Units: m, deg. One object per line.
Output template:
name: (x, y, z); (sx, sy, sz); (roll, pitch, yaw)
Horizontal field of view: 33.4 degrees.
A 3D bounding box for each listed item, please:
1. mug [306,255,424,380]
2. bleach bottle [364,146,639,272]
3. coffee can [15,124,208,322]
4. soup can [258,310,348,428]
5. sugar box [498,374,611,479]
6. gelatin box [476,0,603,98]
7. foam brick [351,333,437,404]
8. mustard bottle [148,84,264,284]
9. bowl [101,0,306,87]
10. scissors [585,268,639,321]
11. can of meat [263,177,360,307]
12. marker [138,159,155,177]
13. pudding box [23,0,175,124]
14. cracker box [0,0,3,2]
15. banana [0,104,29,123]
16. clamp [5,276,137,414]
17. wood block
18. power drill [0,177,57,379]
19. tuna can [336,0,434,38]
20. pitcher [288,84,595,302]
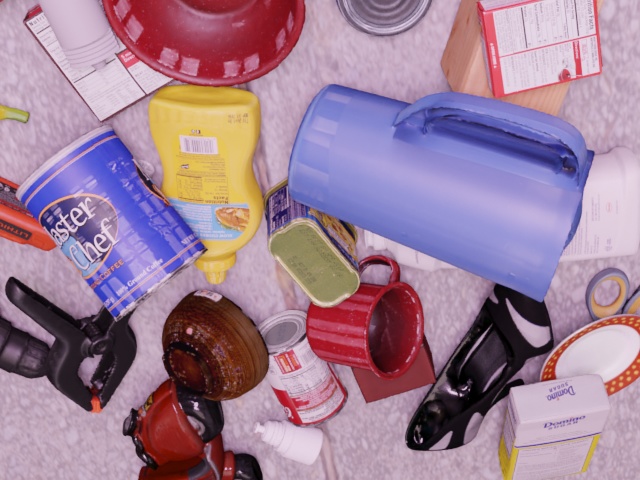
mug: (0.043, 0.071, 1.025); (0.093, 0.082, 0.117); (23, 77, -48)
bleach bottle: (0.166, -0.024, 0.995); (0.251, 0.068, 0.102); (-5, 117, 3)
coffee can: (-0.180, -0.015, 0.930); (0.103, 0.102, 0.140); (-38, 92, 18)
soup can: (-0.021, 0.129, 1.072); (0.068, 0.068, 0.102); (-20, 119, 9)
sugar box: (0.237, 0.197, 1.098); (0.093, 0.048, 0.176); (-9, 145, -2)
gelatin box: (0.171, -0.157, 0.828); (0.089, 0.030, 0.073); (-13, 120, 3)
foam brick: (0.073, 0.121, 1.081); (0.078, 0.053, 0.051); (-18, 120, 10)
mustard bottle: (-0.100, -0.043, 0.969); (0.096, 0.058, 0.192); (4, 122, 8)
bowl: (-0.089, -0.202, 0.845); (0.162, 0.055, 0.162); (3, 134, 3)
scissors: (0.283, 0.105, 1.104); (0.096, 0.016, 0.202); (28, 116, -17)
can of meat: (-0.006, 0.001, 0.987); (0.057, 0.084, 0.102); (-33, 117, 15)
marker: (-0.191, -0.023, 1.000); (0.020, 0.020, 0.121); (27, 116, -18)
pudding box: (-0.181, -0.168, 0.904); (0.090, 0.039, 0.113); (-27, 117, 14)
cracker box: (-0.300, -0.280, 0.810); (0.164, 0.072, 0.213); (-28, 119, 13)
banana: (-0.354, -0.072, 0.953); (0.198, 0.037, 0.069); (-34, 117, 16)
clamp: (-0.212, 0.086, 1.037); (0.164, 0.036, 0.210); (-22, 139, -25)
wood block: (0.177, -0.213, 0.866); (0.090, 0.090, 0.206); (11, 119, -11)
power drill: (-0.309, 0.039, 1.010); (0.184, 0.057, 0.188); (27, 115, -21)
tuna can: (0.053, -0.214, 0.891); (0.086, 0.034, 0.086); (-2, 122, -3)
pitcher: (0.101, -0.055, 0.899); (0.243, 0.145, 0.149); (19, 99, 9)
